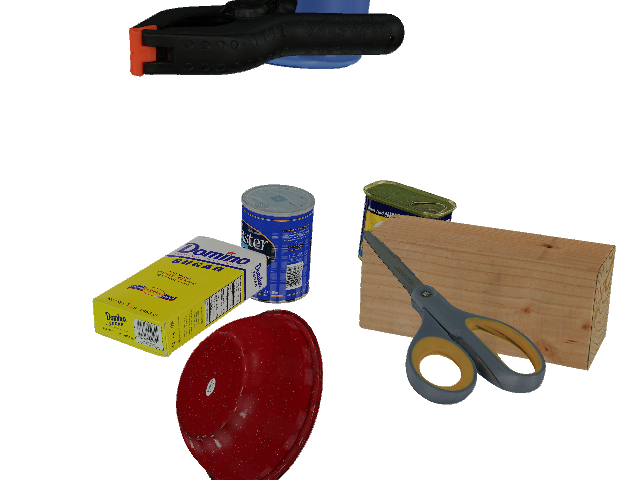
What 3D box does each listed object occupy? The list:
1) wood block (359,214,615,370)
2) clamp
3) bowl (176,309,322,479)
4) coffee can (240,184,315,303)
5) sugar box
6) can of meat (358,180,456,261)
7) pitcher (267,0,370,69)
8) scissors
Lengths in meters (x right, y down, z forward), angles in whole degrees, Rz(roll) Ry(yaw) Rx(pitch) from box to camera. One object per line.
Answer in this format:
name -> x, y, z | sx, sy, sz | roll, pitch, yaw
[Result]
wood block -> 0.147, 0.041, 0.952 | 0.206, 0.090, 0.090 | 9, 18, 22
clamp -> -0.047, -0.133, 0.666 | 0.171, 0.039, 0.120 | -10, 22, -30
bowl -> -0.072, 0.128, 0.892 | 0.055, 0.162, 0.162 | 24, -15, -37
coffee can -> -0.062, 0.004, 1.511 | 0.103, 0.140, 0.103 | 3, 24, -2
sugar box -> -0.140, 0.052, 1.097 | 0.093, 0.048, 0.175 | 16, 32, 26
can of meat -> 0.094, -0.010, 1.183 | 0.102, 0.084, 0.057 | 20, 26, 30
pitcher -> -0.002, -0.271, 0.900 | 0.145, 0.243, 0.149 | 7, 18, 7
scissors -> 0.063, 0.051, 0.727 | 0.096, 0.016, 0.202 | -23, 39, -32
